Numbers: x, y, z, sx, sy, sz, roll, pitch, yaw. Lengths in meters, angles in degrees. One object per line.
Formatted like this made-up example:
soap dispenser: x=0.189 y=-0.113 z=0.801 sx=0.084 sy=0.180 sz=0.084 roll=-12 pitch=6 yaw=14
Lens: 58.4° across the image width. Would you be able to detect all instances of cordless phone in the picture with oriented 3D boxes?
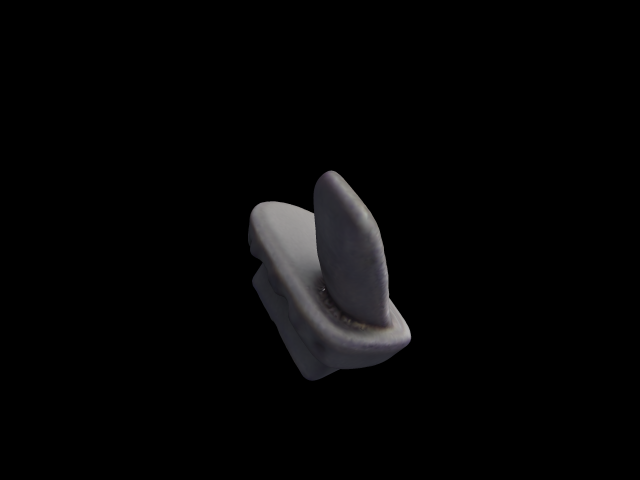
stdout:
cordless phone: x=0.004 y=0.001 z=0.400 sx=0.094 sy=0.185 sz=0.147 roll=-27 pitch=56 yaw=-19
